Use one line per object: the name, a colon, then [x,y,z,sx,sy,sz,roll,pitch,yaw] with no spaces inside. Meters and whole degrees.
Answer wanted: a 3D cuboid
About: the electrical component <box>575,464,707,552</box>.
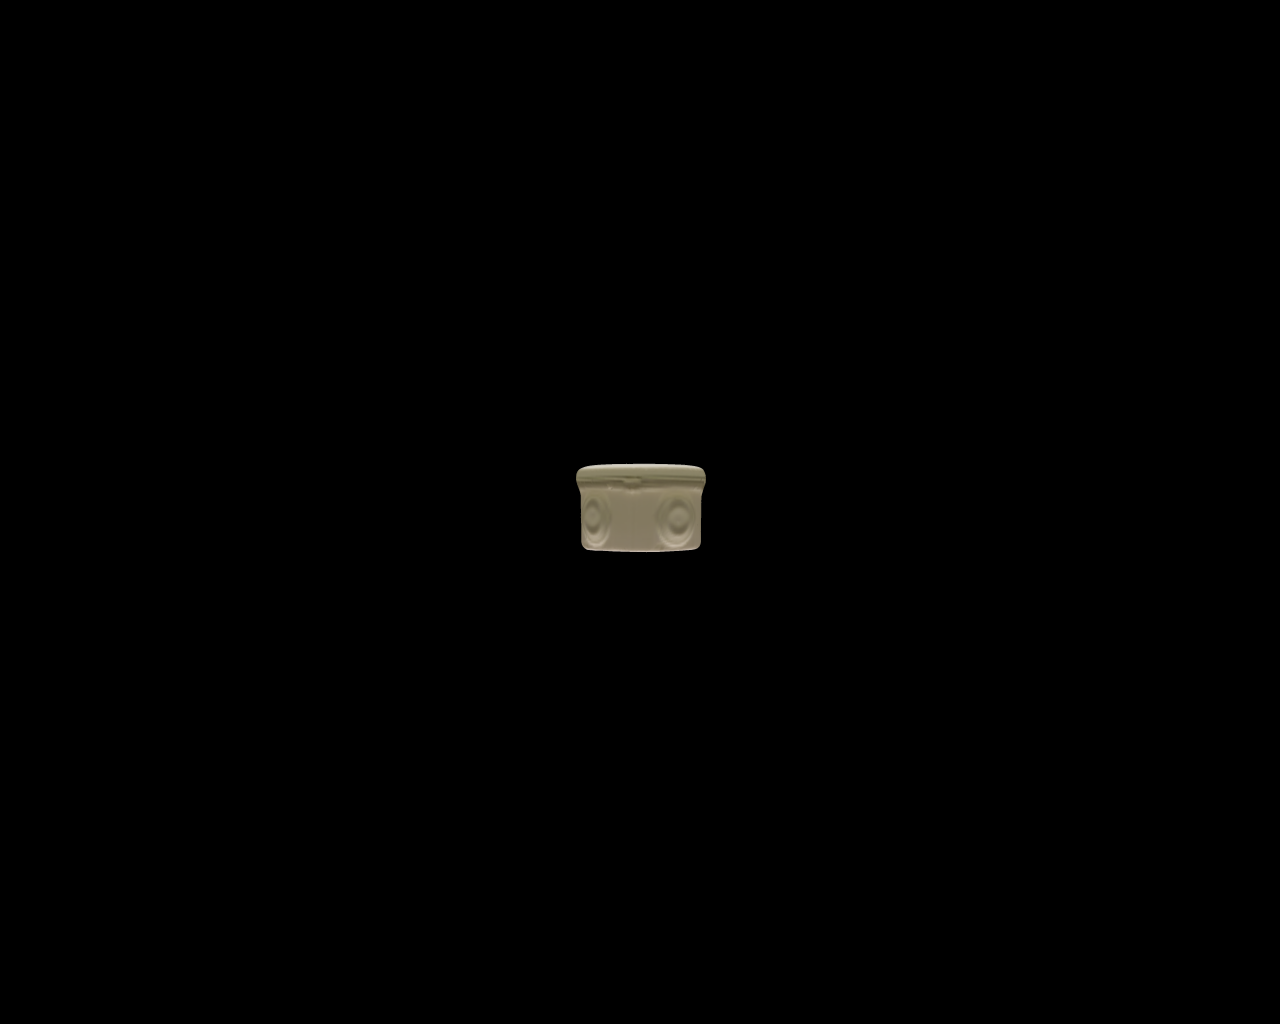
electrical component: [0.001,-0.003,0.650,0.080,0.051,0.080,0,0,0]
